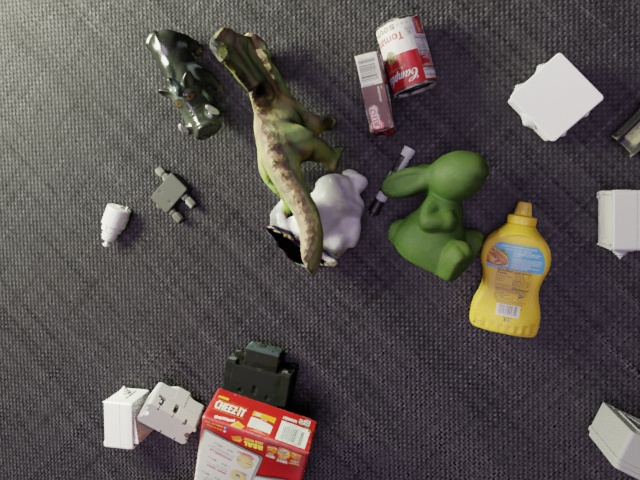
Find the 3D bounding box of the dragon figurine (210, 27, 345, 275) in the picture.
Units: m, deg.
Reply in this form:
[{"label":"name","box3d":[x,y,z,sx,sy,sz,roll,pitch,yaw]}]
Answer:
[{"label":"dragon figurine","box3d":[-0.072,-0.161,0.682,0.121,0.420,0.239,-30,124,16]}]

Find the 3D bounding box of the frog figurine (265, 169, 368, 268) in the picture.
[{"label":"frog figurine","box3d":[0.002,-0.040,0.796,0.138,0.120,0.162,21,62,17]}]
